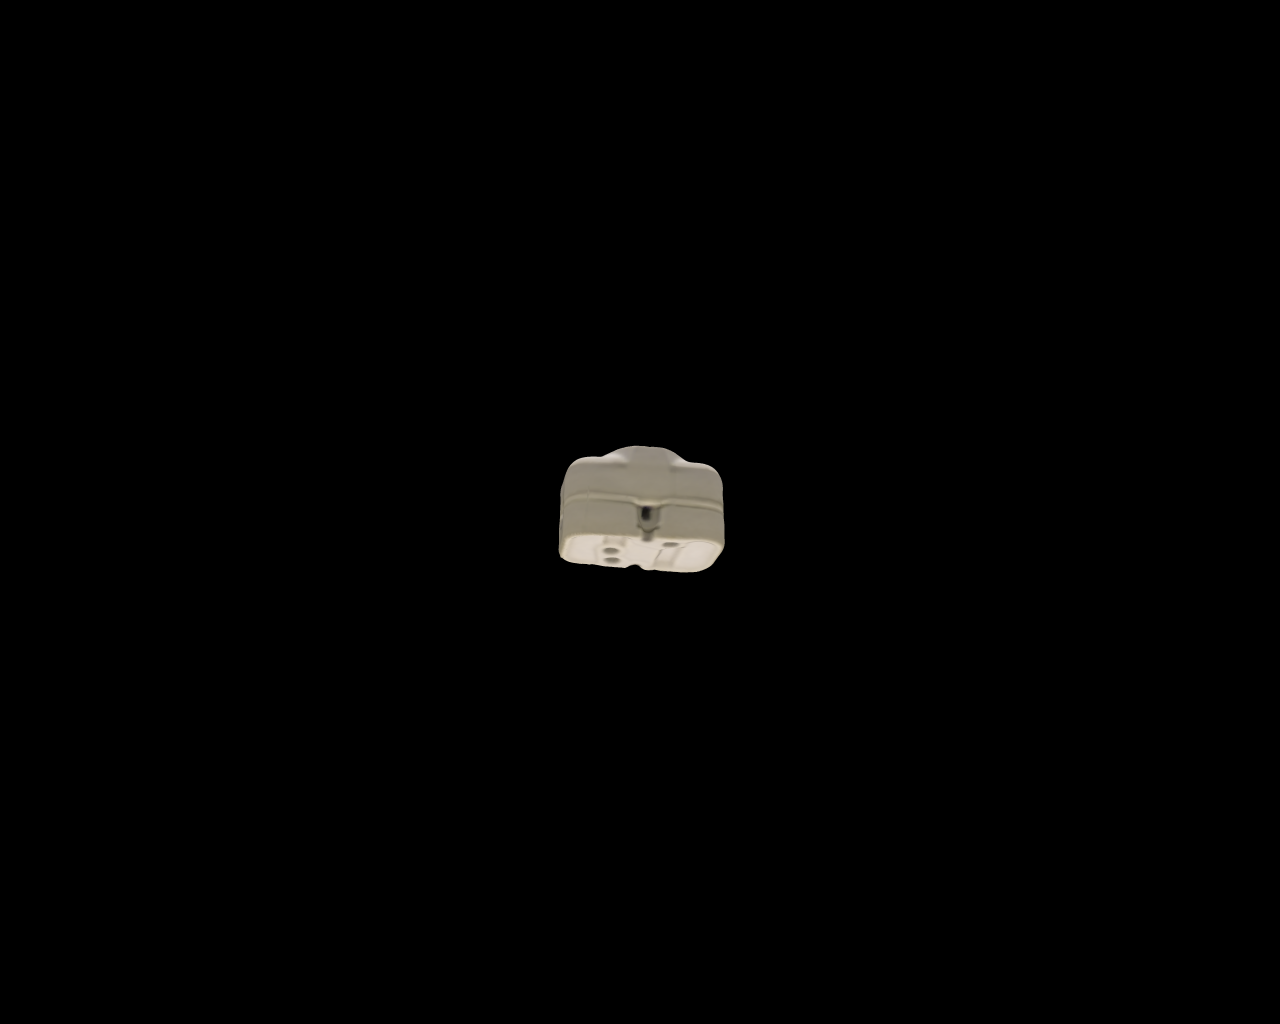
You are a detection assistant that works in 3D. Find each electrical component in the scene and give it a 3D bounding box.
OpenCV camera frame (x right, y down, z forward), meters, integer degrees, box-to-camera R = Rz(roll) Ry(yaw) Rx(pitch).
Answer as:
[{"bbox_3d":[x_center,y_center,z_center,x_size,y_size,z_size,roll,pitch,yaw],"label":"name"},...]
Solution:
[{"bbox_3d":[0.001,-0.003,0.650,0.095,0.059,0.053,4,-24,-9],"label":"electrical component"}]
